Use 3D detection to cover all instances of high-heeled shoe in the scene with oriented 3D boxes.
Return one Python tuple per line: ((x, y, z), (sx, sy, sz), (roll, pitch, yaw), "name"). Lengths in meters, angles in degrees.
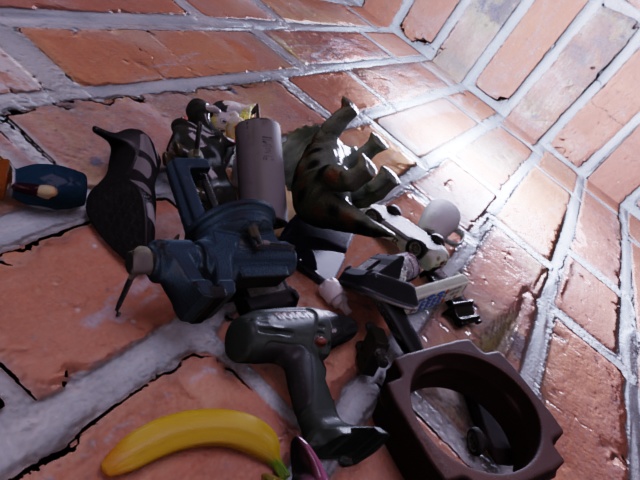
((-0.254, -0.058, 0.763), (0.249, 0.086, 0.145), (69, 11, 18), "high-heeled shoe")

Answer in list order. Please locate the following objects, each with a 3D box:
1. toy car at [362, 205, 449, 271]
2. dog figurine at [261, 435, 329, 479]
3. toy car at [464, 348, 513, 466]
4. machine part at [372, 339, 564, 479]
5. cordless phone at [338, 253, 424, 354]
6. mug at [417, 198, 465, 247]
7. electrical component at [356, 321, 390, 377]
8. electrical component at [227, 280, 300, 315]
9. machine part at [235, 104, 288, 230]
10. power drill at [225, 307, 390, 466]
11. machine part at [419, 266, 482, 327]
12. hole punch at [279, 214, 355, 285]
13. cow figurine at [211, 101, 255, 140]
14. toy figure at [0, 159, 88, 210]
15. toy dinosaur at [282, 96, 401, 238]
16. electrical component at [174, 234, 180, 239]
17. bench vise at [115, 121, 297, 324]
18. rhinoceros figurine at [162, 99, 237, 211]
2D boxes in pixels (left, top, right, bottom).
((0.161, -0.011, 1.045), (0.073, 0.056, 0.202), (-13, 40, -43), "toy car")
((0.044, 0.284, 0.521), (0.219, 0.108, 0.191), (46, 33, 16), "dog figurine")
((0.247, 0.246, 0.811), (0.089, 0.053, 0.202), (7, 40, -14), "toy car")
((0.185, 0.238, 0.692), (0.201, 0.087, 0.202), (-8, 45, -27), "machine part")
((0.112, 0.118, 0.838), (0.089, 0.147, 0.184), (-29, 97, -13), "cordless phone")
((0.258, -0.022, 1.158), (0.109, 0.081, 0.107), (44, 44, 2), "mug")
((0.072, 0.157, 0.750), (0.021, 0.063, 0.094), (17, 21, -16), "electrical component")
((-0.095, 0.075, 0.721), (0.119, 0.047, 0.075), (-14, 54, -30), "electrical component")
((-0.094, -0.103, 0.860), (0.079, 0.079, 0.243), (6, 73, -38), "machine part")
((0.004, 0.167, 0.666), (0.232, 0.086, 0.207), (15, 41, -43), "power drill")
((0.243, 0.103, 1.010), (0.084, 0.039, 0.139), (-4, 50, -39), "machine part")
((-0.002, -0.003, 0.880), (0.116, 0.092, 0.142), (31, 36, 0), "hole punch")
((-0.175, -0.224, 0.999), (0.098, 0.068, 0.167), (12, 18, -4), "cow figurine")
((-0.368, -0.070, 0.656), (0.154, 0.064, 0.057), (6, 80, -31), "toy figure")
((0.014, -0.089, 0.844), (0.131, 0.192, 0.405), (39, 27, -23), "toy dinosaur")
((-0.159, 0.017, 0.751), (0.102, 0.045, 0.078), (-31, 99, -53), "electrical component")
((-0.145, -0.018, 0.665), (0.223, 0.128, 0.241), (-7, 60, -33), "bench vise")
((-0.178, -0.128, 0.830), (0.112, 0.073, 0.190), (-10, 77, -32), "rhinoceros figurine")
